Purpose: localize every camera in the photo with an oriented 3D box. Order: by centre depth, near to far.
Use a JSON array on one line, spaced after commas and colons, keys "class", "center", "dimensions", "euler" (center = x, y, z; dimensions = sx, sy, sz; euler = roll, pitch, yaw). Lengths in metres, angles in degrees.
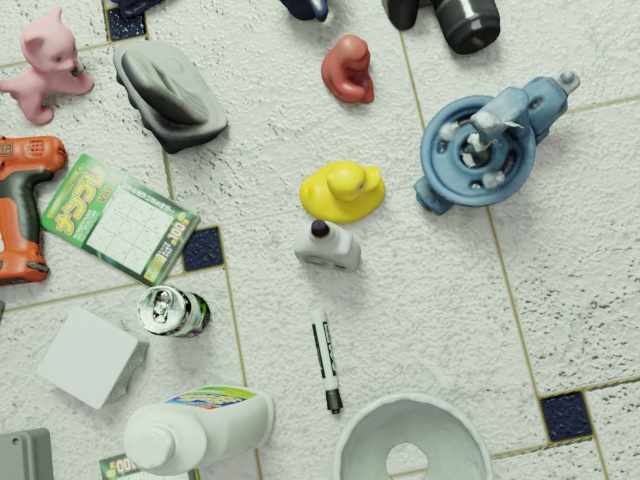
[{"class": "camera", "center": [0.157, -0.302, 0.701], "dimensions": [0.143, 0.101, 0.137], "euler": [-16, 79, 0]}]

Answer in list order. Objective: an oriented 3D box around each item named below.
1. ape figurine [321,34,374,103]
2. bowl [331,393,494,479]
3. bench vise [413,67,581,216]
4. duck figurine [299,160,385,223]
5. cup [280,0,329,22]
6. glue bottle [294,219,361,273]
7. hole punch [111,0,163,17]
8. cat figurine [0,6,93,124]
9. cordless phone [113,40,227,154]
[{"class": "ape figurine", "center": [0.037, -0.214, 0.696], "dimensions": [0.076, 0.092, 0.078], "euler": [26, 82, 8]}, {"class": "bowl", "center": [0.095, 0.246, 0.615], "dimensions": [0.167, 0.075, 0.167], "euler": [-1, 79, 3]}, {"class": "bench vise", "center": [0.188, -0.129, 0.606], "dimensions": [0.121, 0.220, 0.207], "euler": [33, 83, 9]}, {"class": "duck figurine", "center": [0.025, -0.064, 0.671], "dimensions": [0.104, 0.086, 0.077], "euler": [-9, 79, 2]}, {"class": "cup", "center": [-0.014, -0.309, 0.715], "dimensions": [0.091, 0.095, 0.118], "euler": [-22, 79, -1]}, {"class": "glue bottle", "center": [0.006, 0.002, 0.616], "dimensions": [0.078, 0.173, 0.037], "euler": [13, 80, 6]}, {"class": "hole punch", "center": [-0.242, -0.364, 0.740], "dimensions": [0.108, 0.091, 0.101], "euler": [-31, 79, -3]}, {"class": "cat figurine", "center": [-0.344, -0.218, 0.705], "dimensions": [0.128, 0.118, 0.067], "euler": [-41, 80, -5]}, {"class": "cordless phone", "center": [-0.188, -0.189, 0.656], "dimensions": [0.094, 0.185, 0.147], "euler": [-36, 79, -3]}]
